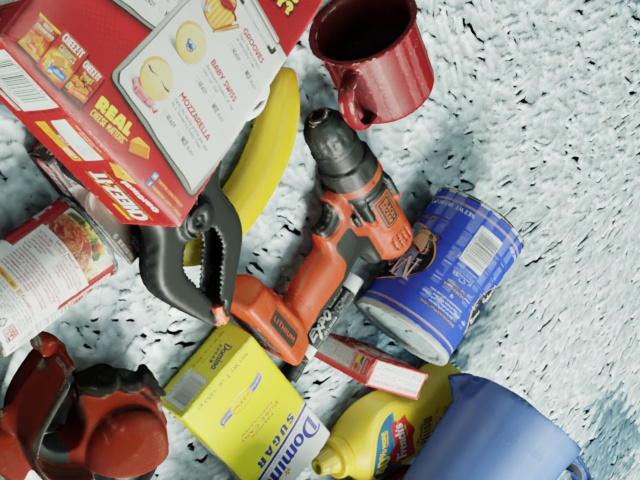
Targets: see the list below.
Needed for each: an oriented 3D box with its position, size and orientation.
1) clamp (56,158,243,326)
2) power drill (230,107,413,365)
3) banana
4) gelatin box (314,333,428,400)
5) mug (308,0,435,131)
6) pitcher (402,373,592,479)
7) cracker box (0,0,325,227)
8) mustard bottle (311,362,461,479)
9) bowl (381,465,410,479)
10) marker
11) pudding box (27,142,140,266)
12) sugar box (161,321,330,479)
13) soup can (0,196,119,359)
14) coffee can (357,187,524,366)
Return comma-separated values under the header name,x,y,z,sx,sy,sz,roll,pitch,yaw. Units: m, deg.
name,x,y,z,sx,sy,sz,roll,pitch,yaw
clamp,-0.095,-0.028,0.784,0.164,0.036,0.210,-45,136,-30
power drill,-0.006,0.001,0.928,0.187,0.057,0.184,-50,134,-15
banana,-0.066,-0.047,0.861,0.197,0.037,0.069,-53,136,-12
gelatin box,0.050,0.120,1.026,0.089,0.073,0.030,22,92,-47
mug,0.044,-0.141,0.881,0.081,0.093,0.117,60,40,-47
pitcher,0.146,0.267,1.057,0.243,0.149,0.144,-53,141,-6
cracker box,-0.103,-0.141,0.670,0.164,0.072,0.213,49,58,-37
mustard bottle,0.067,0.195,1.090,0.191,0.058,0.096,-19,126,-38
bowl,0.076,0.303,1.150,0.161,0.055,0.162,-20,122,-37
marker,0.001,0.083,1.001,0.121,0.020,0.020,-56,137,-9
pudding box,-0.145,-0.052,0.780,0.090,0.039,0.113,-48,135,-18
sugar box,-0.063,0.159,0.955,0.093,0.048,0.176,-49,134,-15
soup can,-0.201,0.026,0.741,0.102,0.069,0.068,-40,132,-24
coffee can,0.117,0.035,1.030,0.140,0.103,0.102,-54,136,-12
